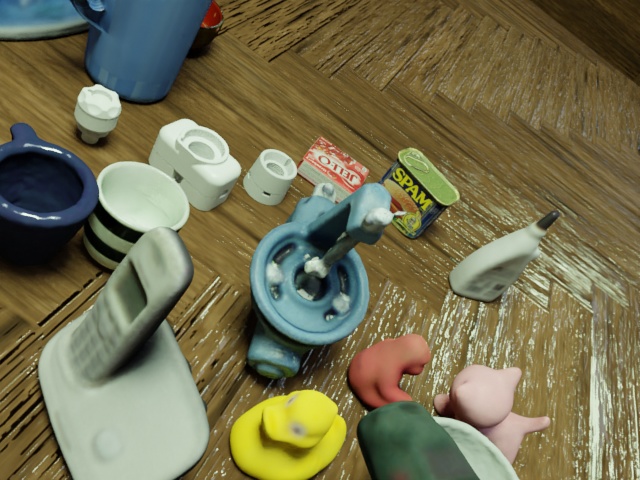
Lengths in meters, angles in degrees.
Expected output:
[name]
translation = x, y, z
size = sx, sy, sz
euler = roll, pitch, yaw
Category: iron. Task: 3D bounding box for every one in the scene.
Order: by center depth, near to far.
[iron]
translation = -0.317, -0.339, 0.688
size = 0.119, 0.141, 0.258
euler = 34, 41, -5

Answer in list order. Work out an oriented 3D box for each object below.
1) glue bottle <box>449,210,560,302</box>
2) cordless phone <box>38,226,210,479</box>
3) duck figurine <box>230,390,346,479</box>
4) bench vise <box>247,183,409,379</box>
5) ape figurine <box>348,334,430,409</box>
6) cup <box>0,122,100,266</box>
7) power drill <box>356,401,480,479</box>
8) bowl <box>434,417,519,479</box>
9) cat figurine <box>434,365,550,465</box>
[glue bottle]
translation = 0.250, 0.019, 0.753
size = 0.078, 0.173, 0.037
euler = 16, 45, -24
[cordless phone]
translation = -0.124, 0.090, 0.403
size = 0.094, 0.185, 0.147
euler = -14, 62, -43
[duck figurine]
translation = -0.016, 0.161, 0.494
size = 0.105, 0.086, 0.077
euler = 8, 49, -31
[bench vise]
translation = -0.005, 0.000, 0.547
size = 0.122, 0.219, 0.207
euler = 12, 47, -28
[ape figurine]
translation = 0.078, 0.130, 0.587
size = 0.076, 0.092, 0.078
euler = 32, 41, -7
[cup]
translation = -0.250, -0.033, 0.492
size = 0.092, 0.094, 0.117
euler = -7, 58, -40
[power drill]
translation = 0.063, 0.240, 0.386
size = 0.076, 0.208, 0.229
euler = 4, 51, -34
[bowl]
translation = 0.109, 0.251, 0.512
size = 0.168, 0.074, 0.167
euler = 20, 44, -20
[cat figurine]
translation = 0.178, 0.177, 0.598
size = 0.128, 0.117, 0.067
euler = 28, 41, -12
